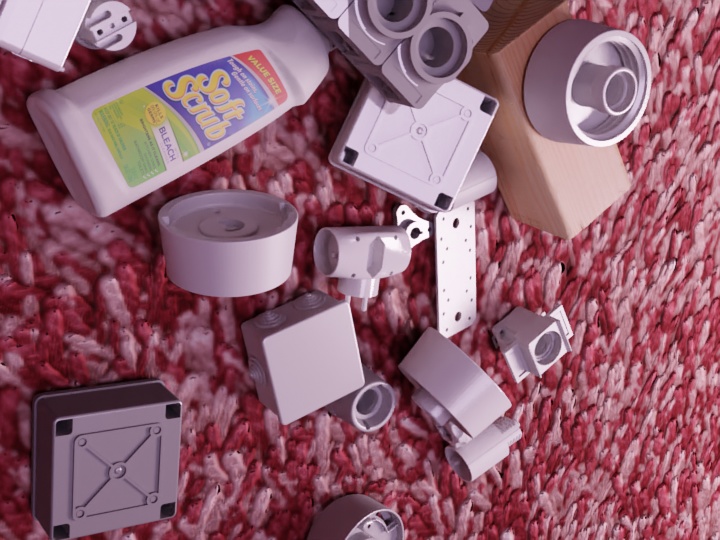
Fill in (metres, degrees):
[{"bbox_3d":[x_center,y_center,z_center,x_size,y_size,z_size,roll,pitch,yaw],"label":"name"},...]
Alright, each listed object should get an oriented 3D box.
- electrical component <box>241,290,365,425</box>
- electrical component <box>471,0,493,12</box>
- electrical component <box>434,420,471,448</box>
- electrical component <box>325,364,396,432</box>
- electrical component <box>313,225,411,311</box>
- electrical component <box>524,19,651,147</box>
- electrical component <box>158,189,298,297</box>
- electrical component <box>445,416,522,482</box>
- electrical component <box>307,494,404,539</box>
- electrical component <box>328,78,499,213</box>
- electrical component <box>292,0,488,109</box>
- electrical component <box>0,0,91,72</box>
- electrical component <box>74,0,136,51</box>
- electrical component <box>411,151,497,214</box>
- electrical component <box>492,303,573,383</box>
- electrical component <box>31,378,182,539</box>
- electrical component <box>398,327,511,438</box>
[{"bbox_3d":[-0.051,0.074,0.947,0.100,0.048,0.099,-24,118,-26],"label":"electrical component"},{"bbox_3d":[0.102,-0.274,0.925,0.050,0.056,0.089,29,89,-38],"label":"electrical component"},{"bbox_3d":[0.109,0.146,1.085,0.062,0.043,0.043,-34,122,-22],"label":"electrical component"},{"bbox_3d":[0.000,0.118,0.998,0.055,0.047,0.055,-12,113,-31],"label":"electrical component"},{"bbox_3d":[0.000,0.000,0.959,0.077,0.043,0.079,-3,108,-33],"label":"electrical component"},{"bbox_3d":[0.201,-0.156,0.917,0.108,0.060,0.108,-12,112,-30],"label":"electrical component"},{"bbox_3d":[-0.103,-0.016,0.846,0.108,0.108,0.060,-14,120,-30],"label":"electrical component"},{"bbox_3d":[0.132,0.179,1.113,0.081,0.043,0.043,-31,121,-22],"label":"electrical component"},{"bbox_3d":[-0.002,0.269,1.039,0.099,0.064,0.099,-12,113,-31],"label":"electrical component"},{"bbox_3d":[0.045,-0.118,0.916,0.109,0.056,0.108,25,91,-11],"label":"electrical component"},{"bbox_3d":[0.017,-0.205,0.819,0.150,0.062,0.089,42,84,-29],"label":"electrical component"},{"bbox_3d":[-0.219,-0.192,0.727,0.061,0.062,0.096,21,96,-36],"label":"electrical component"},{"bbox_3d":[-0.185,-0.176,0.769,0.040,0.046,0.040,-12,113,-31],"label":"electrical component"},{"bbox_3d":[0.081,-0.076,0.988,0.081,0.043,0.043,-25,119,-25],"label":"electrical component"},{"bbox_3d":[0.172,0.070,1.088,0.081,0.064,0.042,-38,122,-18],"label":"electrical component"},{"bbox_3d":[-0.204,0.150,0.864,0.109,0.056,0.108,-5,109,-33],"label":"electrical component"},{"bbox_3d":[0.083,0.113,1.019,0.060,0.108,0.108,-46,126,-6],"label":"electrical component"}]
